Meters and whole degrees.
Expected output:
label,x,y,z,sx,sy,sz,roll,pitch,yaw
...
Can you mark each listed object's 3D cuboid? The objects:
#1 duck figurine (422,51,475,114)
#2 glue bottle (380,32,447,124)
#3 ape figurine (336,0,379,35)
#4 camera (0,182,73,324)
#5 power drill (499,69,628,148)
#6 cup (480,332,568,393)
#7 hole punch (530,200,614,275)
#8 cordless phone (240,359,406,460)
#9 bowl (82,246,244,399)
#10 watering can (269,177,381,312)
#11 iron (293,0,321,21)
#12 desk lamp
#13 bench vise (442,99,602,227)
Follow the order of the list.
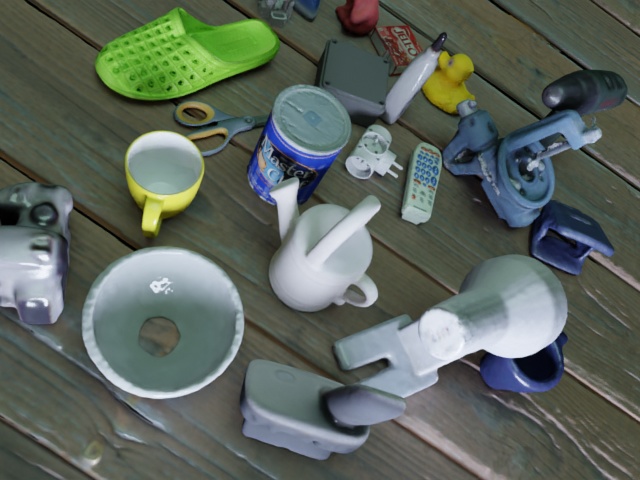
label,x,y,z,sx,sy,sz,roll,pitch,yaw
duck figurine,0.230,-0.274,0.975,0.104,0.086,0.078,47,57,5
glue bottle,0.149,-0.254,0.880,0.037,0.173,0.078,40,57,1
ape figurine,0.071,-0.399,0.970,0.076,0.092,0.078,28,57,-6
camera,-0.334,0.007,0.593,0.137,0.100,0.143,3,64,-21
power drill,0.381,-0.195,0.924,0.230,0.208,0.075,-22,74,-30
cup,0.267,0.159,0.766,0.118,0.095,0.091,-21,74,-29
hole punch,0.398,-0.015,0.910,0.109,0.091,0.101,22,58,-10
cordless phone,-0.001,0.164,0.600,0.148,0.185,0.094,18,59,-13
bowl,-0.172,0.095,0.630,0.168,0.074,0.167,10,62,-18
watering can,0.005,0.004,0.678,0.173,0.193,0.101,29,57,-6
iron,-0.033,-0.516,0.957,0.119,0.141,0.258,-12,70,-27
desk lamp,0.152,0.111,0.672,0.204,0.213,0.118,-17,72,-28
bench vise,0.288,-0.135,0.849,0.207,0.219,0.122,35,57,-2
